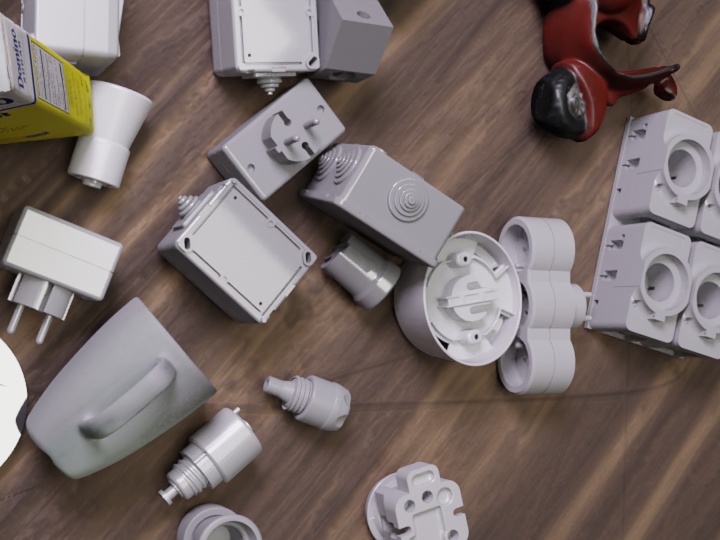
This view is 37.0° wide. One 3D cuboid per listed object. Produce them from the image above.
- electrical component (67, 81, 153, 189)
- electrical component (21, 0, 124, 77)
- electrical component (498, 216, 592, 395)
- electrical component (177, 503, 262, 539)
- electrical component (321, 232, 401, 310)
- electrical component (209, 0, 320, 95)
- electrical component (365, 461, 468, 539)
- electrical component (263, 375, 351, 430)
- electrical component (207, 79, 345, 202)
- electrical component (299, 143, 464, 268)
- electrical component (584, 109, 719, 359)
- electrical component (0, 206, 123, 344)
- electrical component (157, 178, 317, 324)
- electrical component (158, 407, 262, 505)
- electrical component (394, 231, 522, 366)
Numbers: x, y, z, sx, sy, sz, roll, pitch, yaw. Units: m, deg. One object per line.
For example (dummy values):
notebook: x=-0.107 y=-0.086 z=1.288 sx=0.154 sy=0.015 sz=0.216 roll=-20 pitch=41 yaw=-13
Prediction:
electrical component: x=-0.167 y=-0.086 z=0.705 sx=0.044 sy=0.044 sz=0.065 roll=18 pitch=85 yaw=-24
electrical component: x=-0.183 y=-0.177 z=0.689 sx=0.061 sy=0.062 sz=0.096 roll=2 pitch=87 yaw=-26
electrical component: x=0.153 y=0.028 z=0.846 sx=0.074 sy=0.052 sz=0.138 roll=2 pitch=87 yaw=-26
electrical component: x=-0.095 y=0.181 z=0.719 sx=0.045 sy=0.055 sz=0.045 roll=1 pitch=87 yaw=-26
electrical component: x=0.000 y=0.000 z=0.782 sx=0.046 sy=0.040 sz=0.040 roll=40 pitch=72 yaw=-12
electrical component: x=-0.069 y=-0.170 z=0.748 sx=0.062 sy=0.061 sz=0.096 roll=-6 pitch=98 yaw=-26
electrical component: x=0.039 y=0.178 z=0.782 sx=0.058 sy=0.057 sz=0.078 roll=-14 pitch=94 yaw=-25
electrical component: x=-0.039 y=0.090 z=0.762 sx=0.061 sy=0.035 sz=0.035 roll=23 pitch=78 yaw=-21
electrical component: x=-0.051 y=-0.091 z=0.741 sx=0.083 sy=0.076 sz=0.047 roll=-43 pitch=105 yaw=-21
electrical component: x=0.015 y=-0.048 z=0.760 sx=0.100 sy=0.100 sz=0.048 roll=32 pitch=86 yaw=-21
electrical component: x=0.266 y=-0.028 z=0.898 sx=0.105 sy=0.060 sz=0.186 roll=17 pitch=80 yaw=-24
electrical component: x=-0.199 y=0.008 z=0.682 sx=0.066 sy=0.047 sz=0.076 roll=24 pitch=79 yaw=-23
electrical component: x=-0.090 y=-0.016 z=0.727 sx=0.096 sy=0.061 sz=0.061 roll=44 pitch=71 yaw=-17
electrical component: x=-0.102 y=0.128 z=0.726 sx=0.078 sy=0.040 sz=0.040 roll=-40 pitch=104 yaw=-21
electrical component: x=0.076 y=0.022 z=0.803 sx=0.099 sy=0.064 sz=0.099 roll=1 pitch=87 yaw=-25
